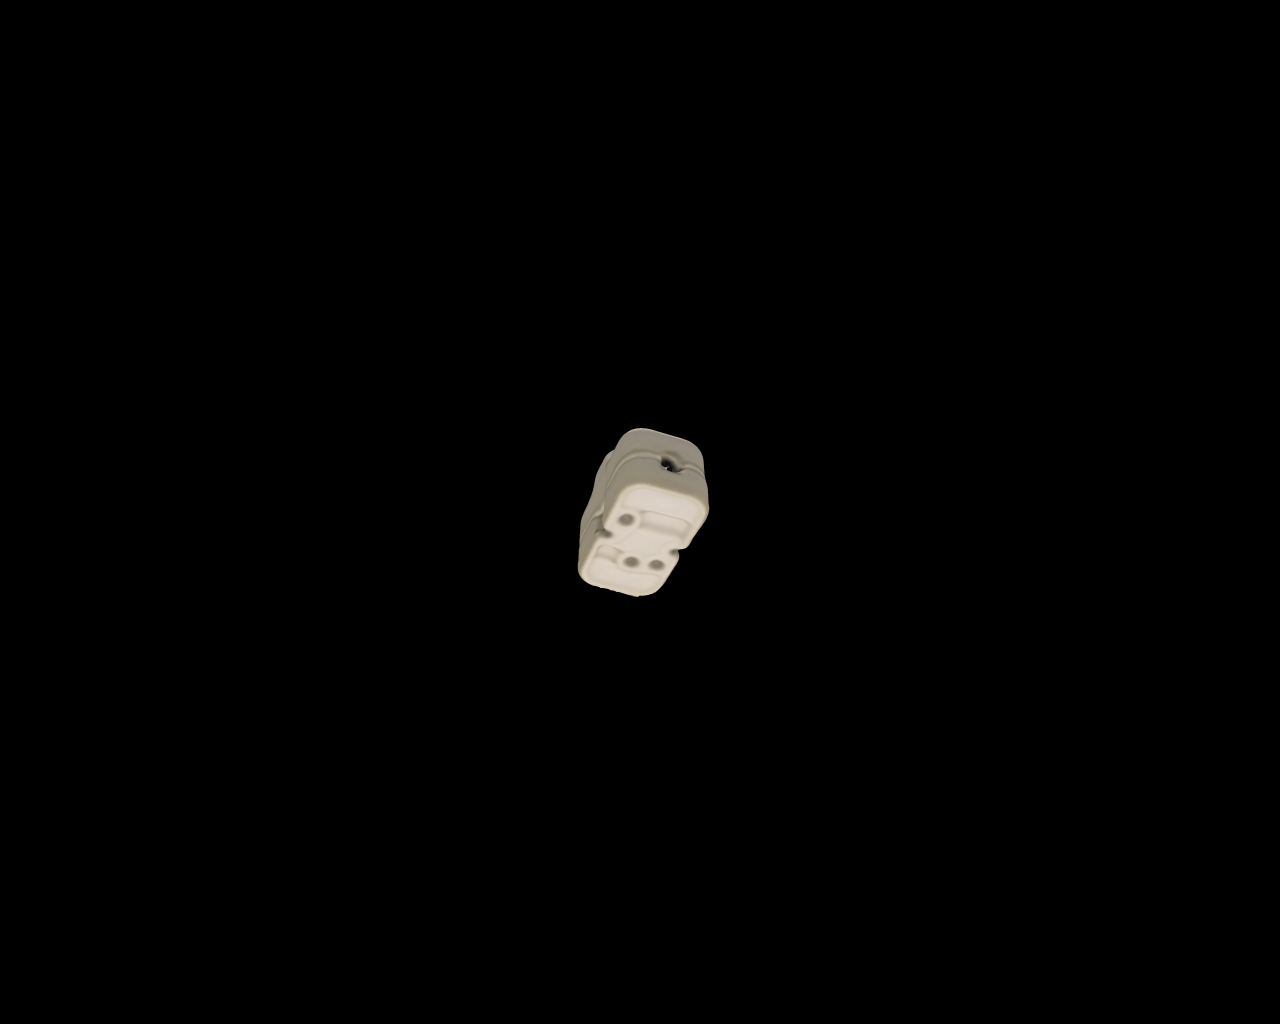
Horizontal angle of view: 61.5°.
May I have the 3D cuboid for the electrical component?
[{"bbox_3d":[0.001,-0.003,0.650,0.054,0.059,0.095,15,-46,-15],"label":"electrical component"}]
